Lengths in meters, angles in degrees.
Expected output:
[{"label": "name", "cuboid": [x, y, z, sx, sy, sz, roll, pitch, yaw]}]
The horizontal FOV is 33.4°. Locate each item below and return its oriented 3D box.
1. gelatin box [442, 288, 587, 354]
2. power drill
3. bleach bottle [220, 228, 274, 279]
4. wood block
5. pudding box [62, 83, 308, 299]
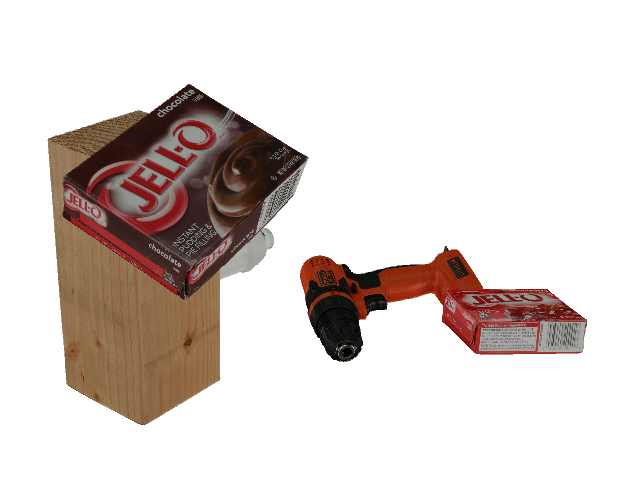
[{"label": "gelatin box", "cuboid": [0.145, 0.060, 0.810, 0.089, 0.030, 0.073, 1, 15, -13]}, {"label": "power drill", "cuboid": [0.077, 0.065, 1.158, 0.187, 0.057, 0.184, -4, 28, -9]}, {"label": "bleach bottle", "cuboid": [-0.163, 0.019, 1.311, 0.103, 0.068, 0.250, 25, 28, 38]}, {"label": "wood block", "cuboid": [-0.136, 0.019, 0.801, 0.090, 0.206, 0.090, 20, 31, 33]}, {"label": "pudding box", "cuboid": [-0.076, -0.030, 0.604, 0.090, 0.039, 0.113, 33, 47, 13]}]
